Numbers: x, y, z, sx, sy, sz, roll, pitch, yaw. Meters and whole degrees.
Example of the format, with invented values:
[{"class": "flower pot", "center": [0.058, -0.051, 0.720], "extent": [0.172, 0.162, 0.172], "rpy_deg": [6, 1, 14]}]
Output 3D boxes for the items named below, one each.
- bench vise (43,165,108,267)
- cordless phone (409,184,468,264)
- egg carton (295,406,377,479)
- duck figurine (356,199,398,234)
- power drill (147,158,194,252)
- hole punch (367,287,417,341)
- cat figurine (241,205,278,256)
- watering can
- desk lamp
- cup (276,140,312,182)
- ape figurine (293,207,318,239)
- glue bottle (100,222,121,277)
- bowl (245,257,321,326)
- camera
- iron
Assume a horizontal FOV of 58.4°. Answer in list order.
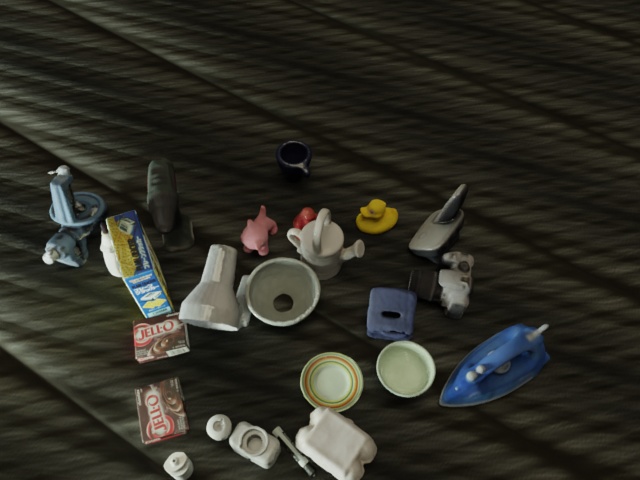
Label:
[{"class": "bench vise", "center": [-0.562, -0.052, 1.300], "extent": [0.121, 0.220, 0.207], "rpy_deg": [-1, 58, -2]}, {"class": "cordless phone", "center": [0.284, -0.044, 1.337], "extent": [0.094, 0.185, 0.148], "rpy_deg": [29, 62, 16]}, {"class": "egg carton", "center": [0.032, 0.401, 1.125], "extent": [0.150, 0.069, 0.107], "rpy_deg": [31, 63, 16]}, {"class": "duck figurine", "center": [0.142, -0.066, 1.405], "extent": [0.104, 0.086, 0.077], "rpy_deg": [-9, 59, -7]}, {"class": "power drill", "center": [-0.347, -0.065, 1.320], "extent": [0.075, 0.208, 0.229], "rpy_deg": [-12, 59, -8]}, {"class": "hole punch", "center": [0.159, 0.164, 1.261], "extent": [0.108, 0.091, 0.101], "rpy_deg": [6, 58, 2]}, {"class": "cat figurine", "center": [-0.147, -0.021, 1.352], "extent": [0.067, 0.118, 0.128], "rpy_deg": [12, 59, 6]}, {"class": "watering can", "center": [0.013, 0.003, 1.296], "extent": [0.173, 0.194, 0.101], "rpy_deg": [-2, 58, -3]}, {"class": "desk lamp", "center": [-0.209, 0.117, 1.209], "extent": [0.118, 0.213, 0.203], "rpy_deg": [8, 58, 4]}, {"class": "cup", "center": [-0.059, -0.186, 1.469], "extent": [0.092, 0.095, 0.117], "rpy_deg": [-29, 63, -18]}, {"class": "ape figurine", "center": [-0.031, -0.044, 1.384], "extent": [0.078, 0.092, 0.076], "rpy_deg": [-27, 63, -16]}, {"class": "glue bottle", "center": [-0.465, 0.012, 1.291], "extent": [0.037, 0.173, 0.078], "rpy_deg": [11, 59, 6]}, {"class": "bowl", "center": [-0.082, 0.127, 1.288], "extent": [0.167, 0.075, 0.167], "rpy_deg": [1, 58, -1]}, {"class": "camera", "center": [0.275, 0.090, 1.304], "extent": [0.136, 0.101, 0.143], "rpy_deg": [10, 59, 5]}, {"class": "iron", "center": [0.361, 0.256, 1.180], "extent": [0.259, 0.141, 0.118], "rpy_deg": [-28, 63, -17]}]
